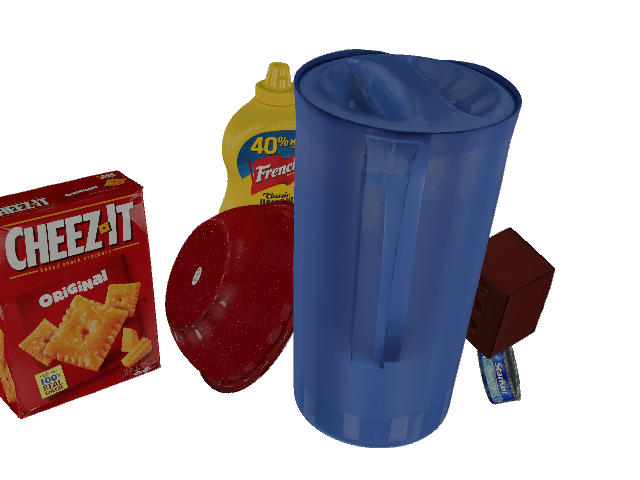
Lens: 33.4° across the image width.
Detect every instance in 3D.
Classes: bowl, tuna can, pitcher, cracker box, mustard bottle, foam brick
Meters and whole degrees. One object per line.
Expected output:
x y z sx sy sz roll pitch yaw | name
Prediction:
-0.075 0.035 0.833 0.055 0.162 0.162 23 -12 -31 | bowl
0.212 0.151 1.269 0.034 0.086 0.086 -13 -4 16 | tuna can
0.041 0.014 0.669 0.149 0.243 0.145 -17 36 -33 | pitcher
-0.254 0.053 1.084 0.163 0.214 0.072 -17 27 -32 | cracker box
-0.047 -0.076 1.019 0.096 0.192 0.058 -4 28 -20 | mustard bottle
0.138 0.041 0.823 0.051 0.078 0.053 -25 52 -27 | foam brick
